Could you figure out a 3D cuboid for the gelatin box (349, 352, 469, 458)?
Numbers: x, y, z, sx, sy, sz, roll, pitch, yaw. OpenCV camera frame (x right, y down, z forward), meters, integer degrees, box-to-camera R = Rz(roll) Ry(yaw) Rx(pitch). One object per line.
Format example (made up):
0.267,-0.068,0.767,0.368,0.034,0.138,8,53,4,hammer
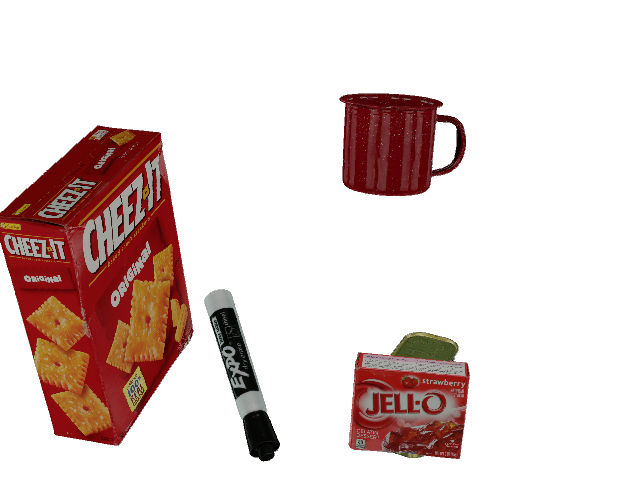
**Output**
0.069,0.130,0.837,0.089,0.073,0.030,5,20,4,gelatin box

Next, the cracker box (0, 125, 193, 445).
-0.177,0.036,0.892,0.072,0.214,0.164,6,33,17,cracker box

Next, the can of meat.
0.095,0.152,1.053,0.057,0.084,0.102,12,27,21,can of meat

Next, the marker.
-0.049,0.083,0.664,0.020,0.121,0.020,-14,-37,-11,marker

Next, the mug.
0.074,-0.087,0.970,0.117,0.081,0.093,1,15,-4,mug
